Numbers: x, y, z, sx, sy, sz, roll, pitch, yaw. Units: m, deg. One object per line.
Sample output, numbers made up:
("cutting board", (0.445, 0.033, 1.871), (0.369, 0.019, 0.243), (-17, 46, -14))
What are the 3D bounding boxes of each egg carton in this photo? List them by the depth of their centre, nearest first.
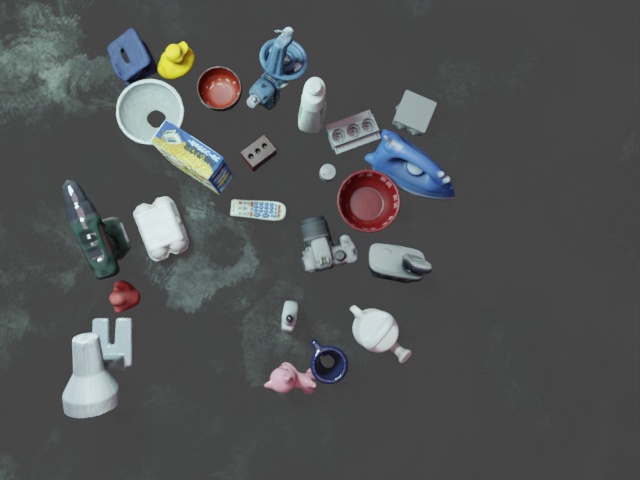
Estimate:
("egg carton", (-0.393, -0.029, 1.425), (0.107, 0.069, 0.150), (-23, 87, -5))

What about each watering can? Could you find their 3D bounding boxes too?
("watering can", (0.145, 0.222, 1.375), (0.173, 0.194, 0.101), (21, 85, -1))

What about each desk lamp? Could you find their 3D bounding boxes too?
("desk lamp", (-0.513, 0.288, 1.322), (0.118, 0.213, 0.203), (-2, 86, -3))

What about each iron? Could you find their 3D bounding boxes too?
("iron", (0.248, -0.184, 1.438), (0.258, 0.141, 0.119), (31, 85, -1))

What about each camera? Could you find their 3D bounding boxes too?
("camera", (0.013, 0.005, 1.431), (0.143, 0.100, 0.137), (-15, 87, -4))

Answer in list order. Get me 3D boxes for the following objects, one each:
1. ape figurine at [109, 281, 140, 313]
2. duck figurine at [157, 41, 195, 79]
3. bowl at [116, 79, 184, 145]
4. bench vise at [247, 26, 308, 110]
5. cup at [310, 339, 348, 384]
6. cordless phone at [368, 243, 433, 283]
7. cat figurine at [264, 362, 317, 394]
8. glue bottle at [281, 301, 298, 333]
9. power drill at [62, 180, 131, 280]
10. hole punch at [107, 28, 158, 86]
("ape figurine", (-0.483, 0.140, 1.396), (0.076, 0.092, 0.078), (20, 85, -1))
("duck figurine", (-0.370, -0.462, 1.451), (0.104, 0.086, 0.077), (-41, 89, -5))
("bowl", (-0.419, -0.314, 1.443), (0.167, 0.074, 0.167), (0, 86, -3))
("bench vise", (-0.099, -0.415, 1.396), (0.121, 0.219, 0.207), (18, 85, -1))
("cup", (0.012, 0.292, 1.412), (0.092, 0.095, 0.118), (-35, 88, -5))
("cordless phone", (0.196, 0.054, 1.395), (0.147, 0.185, 0.094), (7, 85, -2))
("cat figurine", (-0.068, 0.342, 1.392), (0.128, 0.117, 0.067), (12, 85, -2))
("glue bottle", (-0.073, 0.187, 1.375), (0.037, 0.173, 0.078), (8, 85, -2))
("power drill", (-0.522, -0.018, 1.347), (0.075, 0.208, 0.230), (-22, 87, -4))
("hole punch", (-0.477, -0.458, 1.442), (0.101, 0.091, 0.109), (-27, 88, -5))
